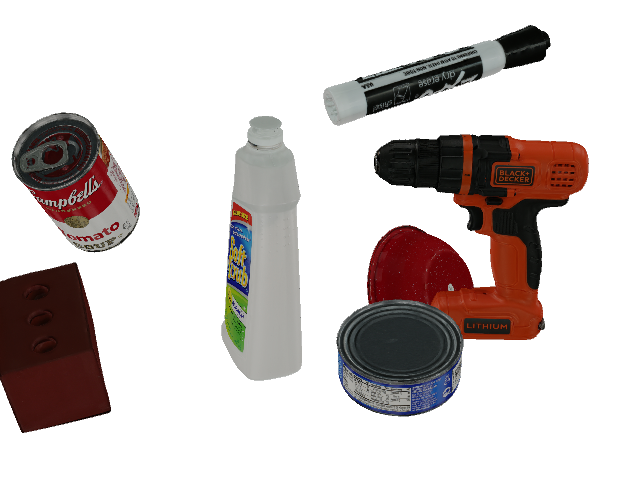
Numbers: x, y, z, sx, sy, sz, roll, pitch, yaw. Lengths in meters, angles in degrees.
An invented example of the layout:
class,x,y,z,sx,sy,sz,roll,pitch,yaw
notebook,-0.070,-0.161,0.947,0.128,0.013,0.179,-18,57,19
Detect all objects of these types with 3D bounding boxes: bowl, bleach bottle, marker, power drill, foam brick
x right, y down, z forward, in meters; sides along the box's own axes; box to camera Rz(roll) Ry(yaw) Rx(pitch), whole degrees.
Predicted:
class,x,y,z,sx,sy,sz,roll,pitch,yaw
bowl,0.125,0.059,1.207,0.055,0.162,0.161,-11,-8,43
bleach bottle,-0.054,0.002,0.988,0.068,0.251,0.103,-9,32,-18
marker,0.060,-0.083,0.528,0.121,0.020,0.020,-19,5,-15
power drill,0.137,-0.004,0.950,0.184,0.188,0.057,2,26,2
foam brick,-0.156,0.061,0.614,0.053,0.051,0.078,-14,42,-11

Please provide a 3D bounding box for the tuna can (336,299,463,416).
class,x,y,z,sx,sy,sz,roll,pitch,yaw
tuna can,0.054,0.080,0.730,0.086,0.034,0.086,-2,35,1

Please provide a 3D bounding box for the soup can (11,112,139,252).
class,x,y,z,sx,sy,sz,roll,pitch,yaw
soup can,-0.188,-0.043,0.831,0.068,0.068,0.102,0,-28,11
